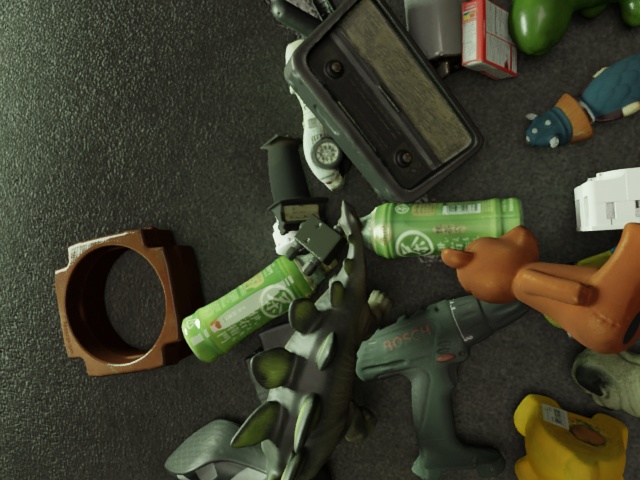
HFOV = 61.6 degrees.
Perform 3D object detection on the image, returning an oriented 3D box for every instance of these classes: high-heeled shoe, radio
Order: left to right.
[{"bbox_3d":[-0.102,0.329,0.765,0.249,0.086,0.145,-25,115,34],"label":"high-heeled shoe"},{"bbox_3d":[0.071,-0.160,0.635,0.131,0.073,0.229,-41,100,-4],"label":"radio"}]

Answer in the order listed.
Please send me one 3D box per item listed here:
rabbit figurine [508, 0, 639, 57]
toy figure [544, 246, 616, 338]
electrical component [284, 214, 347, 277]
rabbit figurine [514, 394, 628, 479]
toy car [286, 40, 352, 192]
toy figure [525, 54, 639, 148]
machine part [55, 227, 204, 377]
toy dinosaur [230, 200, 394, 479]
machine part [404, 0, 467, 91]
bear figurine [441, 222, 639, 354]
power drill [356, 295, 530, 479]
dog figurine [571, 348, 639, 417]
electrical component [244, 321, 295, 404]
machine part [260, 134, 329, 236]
[{"bbox_3d":[0.279,-0.289,0.596,0.170,0.121,0.159,-37,74,12],"label":"rabbit figurine"},{"bbox_3d":[0.336,0.044,0.601,0.180,0.082,0.089,-36,53,23],"label":"toy figure"},{"bbox_3d":[-0.001,-0.002,0.684,0.063,0.021,0.094,40,95,31],"label":"electrical component"},{"bbox_3d":[0.274,0.289,0.601,0.122,0.162,0.173,15,113,5],"label":"rabbit figurine"},{"bbox_3d":[-0.002,-0.162,0.711,0.056,0.073,0.201,-12,86,14],"label":"toy car"},{"bbox_3d":[0.313,-0.151,0.619,0.154,0.064,0.057,-33,119,20],"label":"toy figure"},{"bbox_3d":[-0.278,0.091,0.796,0.201,0.087,0.201,-12,88,18],"label":"machine part"},{"bbox_3d":[-0.014,0.187,0.592,0.105,0.198,0.471,10,91,26],"label":"toy dinosaur"},{"bbox_3d":[0.142,-0.295,0.663,0.079,0.079,0.243,-6,90,18],"label":"machine part"},{"bbox_3d":[0.239,0.029,0.557,0.196,0.120,0.132,33,90,46],"label":"bear figurine"},{"bbox_3d":[0.164,0.178,0.659,0.232,0.086,0.207,-15,90,19],"label":"power drill"},{"bbox_3d":[0.400,0.143,0.581,0.172,0.121,0.191,-41,58,-17],"label":"dog figurine"},{"bbox_3d":[-0.034,0.178,0.733,0.115,0.058,0.134,-23,84,14],"label":"electrical component"},{"bbox_3d":[-0.037,-0.076,0.730,0.084,0.039,0.139,-11,77,-23],"label":"machine part"}]
